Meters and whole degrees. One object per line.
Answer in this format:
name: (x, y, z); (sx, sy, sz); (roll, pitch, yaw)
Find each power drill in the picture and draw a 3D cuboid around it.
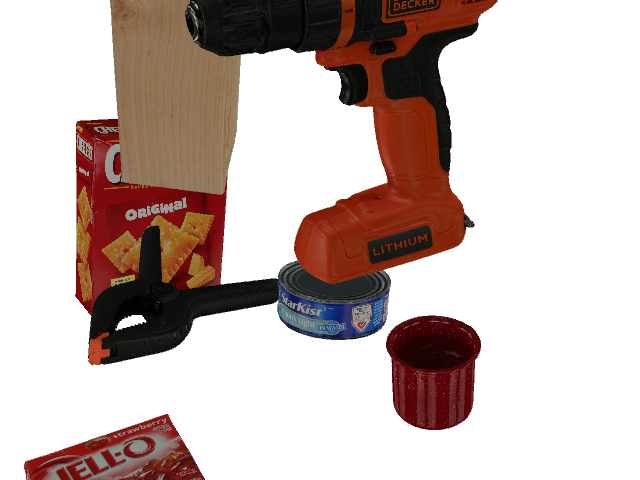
power drill: (0.019, -0.072, 0.603); (0.184, 0.188, 0.057); (-14, 32, -20)

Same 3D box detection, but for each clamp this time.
clamp: (-0.158, 0.053, 1.025); (0.165, 0.036, 0.209); (26, 35, 26)

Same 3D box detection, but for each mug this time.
mug: (0.120, 0.129, 1.076); (0.093, 0.081, 0.117); (21, 39, 33)

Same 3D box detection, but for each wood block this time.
wood block: (-0.113, -0.143, 0.863); (0.091, 0.090, 0.206); (8, -41, 0)

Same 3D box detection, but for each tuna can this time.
tuna can: (0.010, 0.043, 0.813); (0.086, 0.034, 0.086); (3, 21, -1)

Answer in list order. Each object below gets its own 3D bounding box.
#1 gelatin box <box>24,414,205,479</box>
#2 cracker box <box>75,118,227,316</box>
gelatin box: (-0.114, 0.139, 0.599); (0.089, 0.030, 0.073); (-16, 28, -20)
cracker box: (-0.193, -0.030, 1.224); (0.163, 0.214, 0.072); (-7, 24, -29)
